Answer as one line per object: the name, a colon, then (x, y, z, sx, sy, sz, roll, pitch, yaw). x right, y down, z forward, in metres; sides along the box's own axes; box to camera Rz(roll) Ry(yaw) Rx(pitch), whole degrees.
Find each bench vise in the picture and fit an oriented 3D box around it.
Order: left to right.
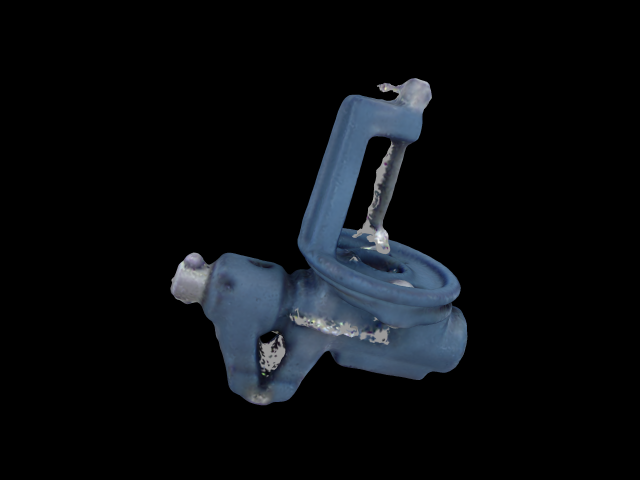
bench vise: (0.009, 0.005, 0.390, 0.208, 0.220, 0.121, -9, 21, -24)
